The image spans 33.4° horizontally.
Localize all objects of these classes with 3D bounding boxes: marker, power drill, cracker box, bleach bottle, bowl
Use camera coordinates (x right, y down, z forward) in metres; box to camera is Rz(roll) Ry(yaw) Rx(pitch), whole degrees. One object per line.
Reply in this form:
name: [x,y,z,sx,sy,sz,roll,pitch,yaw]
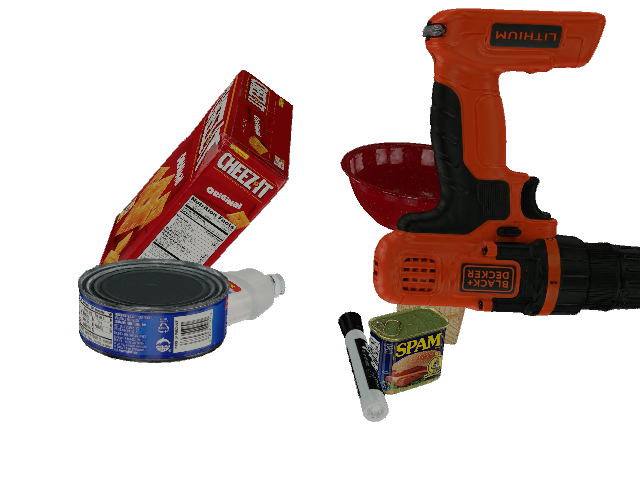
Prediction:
marker: [0.031,0.093,0.819,0.020,0.020,0.121,0,31,-9]
power drill: [0.128,-0.045,0.656,0.184,0.188,0.057,2,8,-6]
cracker box: [-0.118,-0.038,0.992,0.072,0.214,0.164,35,24,-18]
bleach bottle: [-0.158,0.075,1.299,0.250,0.068,0.103,-12,31,-35]
bowl: [0.099,-0.048,1.081,0.162,0.055,0.162,4,24,-2]

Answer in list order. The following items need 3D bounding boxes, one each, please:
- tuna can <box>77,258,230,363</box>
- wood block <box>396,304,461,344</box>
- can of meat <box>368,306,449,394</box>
tuna can: [-0.095,0.039,0.611,0.086,0.034,0.086,4,17,-1]
wood block: [0.176,0.070,1.621,0.091,0.090,0.206,4,22,12]
can of meat: [0.108,0.139,1.344,0.101,0.084,0.058,-12,29,-28]
